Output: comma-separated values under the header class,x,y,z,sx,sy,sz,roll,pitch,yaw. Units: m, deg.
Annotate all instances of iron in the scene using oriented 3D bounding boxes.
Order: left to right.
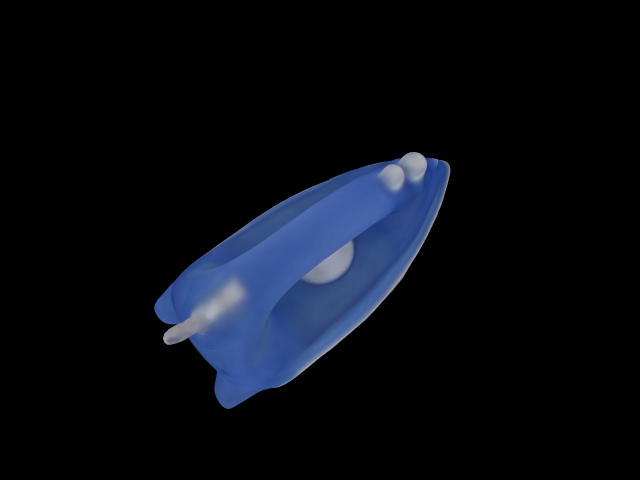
class,x,y,z,sx,sy,sz,roll,pitch,yaw
iron,0.004,0.001,0.400,0.258,0.141,0.118,-38,80,-7
